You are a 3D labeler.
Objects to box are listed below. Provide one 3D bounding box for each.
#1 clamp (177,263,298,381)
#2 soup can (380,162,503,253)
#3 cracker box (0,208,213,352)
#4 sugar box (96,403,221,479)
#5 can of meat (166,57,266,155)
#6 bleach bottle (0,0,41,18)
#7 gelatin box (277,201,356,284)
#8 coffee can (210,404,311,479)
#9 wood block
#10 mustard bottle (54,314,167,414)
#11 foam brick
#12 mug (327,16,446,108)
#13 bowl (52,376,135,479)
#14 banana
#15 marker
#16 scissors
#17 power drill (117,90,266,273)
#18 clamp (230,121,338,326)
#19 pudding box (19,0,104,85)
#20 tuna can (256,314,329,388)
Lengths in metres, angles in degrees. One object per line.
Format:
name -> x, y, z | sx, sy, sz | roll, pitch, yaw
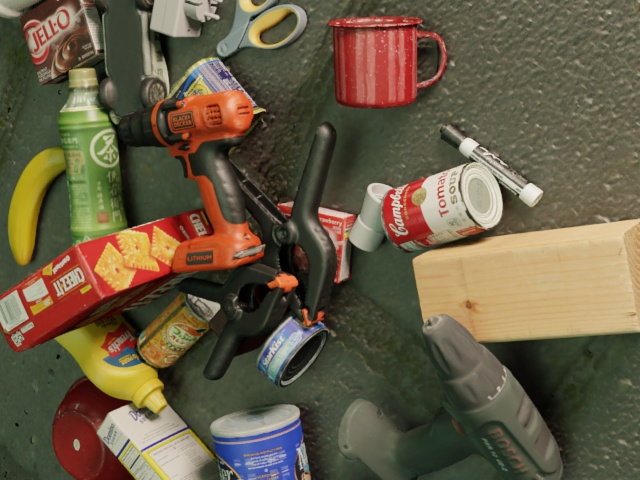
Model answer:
clamp -> -0.094, 0.066, 1.162 | 0.172, 0.039, 0.120 | -39, 73, 35
soup can -> 0.119, -0.031, 1.046 | 0.102, 0.068, 0.068 | -18, 90, 42
cracker box -> -0.236, 0.045, 1.207 | 0.164, 0.213, 0.072 | -30, 85, 33
sugar box -> -0.179, 0.270, 1.288 | 0.176, 0.093, 0.048 | 43, 119, 19
can of meat -> -0.124, -0.140, 1.185 | 0.084, 0.057, 0.102 | 51, 125, 7
bleach bottle -> -0.296, -0.346, 1.252 | 0.251, 0.068, 0.102 | -12, 74, 32
gelatin box -> -0.008, 0.001, 1.163 | 0.089, 0.030, 0.073 | 14, 106, 29
coffee can -> -0.061, 0.268, 1.207 | 0.103, 0.102, 0.140 | -7, 96, 33
wood block -> 0.203, 0.041, 1.002 | 0.206, 0.090, 0.091 | -7, 96, 33
mustard bottle -> -0.254, 0.138, 1.307 | 0.192, 0.096, 0.058 | 46, 119, 17
foam brick -> -0.079, 0.086, 1.212 | 0.053, 0.051, 0.078 | 49, 121, 16
mug -> 0.066, -0.177, 1.055 | 0.117, 0.093, 0.081 | -3, 106, -4
bowl -> -0.295, 0.258, 1.382 | 0.162, 0.055, 0.162 | 7, 103, 31
banana -> -0.364, -0.054, 1.374 | 0.070, 0.037, 0.198 | 48, 120, 17
marker -> 0.165, -0.075, 1.045 | 0.121, 0.020, 0.020 | 40, 118, 20
scissors -> -0.103, -0.234, 1.185 | 0.202, 0.016, 0.096 | -12, 93, 33
power drill -> -0.137, -0.061, 1.144 | 0.185, 0.057, 0.187 | -4, 101, 40
clamp -> -0.024, -0.016, 1.127 | 0.165, 0.036, 0.210 | -21, 86, 39
pudding box -> -0.308, -0.249, 1.299 | 0.114, 0.039, 0.090 | -18, 89, 34
tuna can -> -0.029, 0.120, 1.168 | 0.034, 0.086, 0.086 | 38, 117, 19
